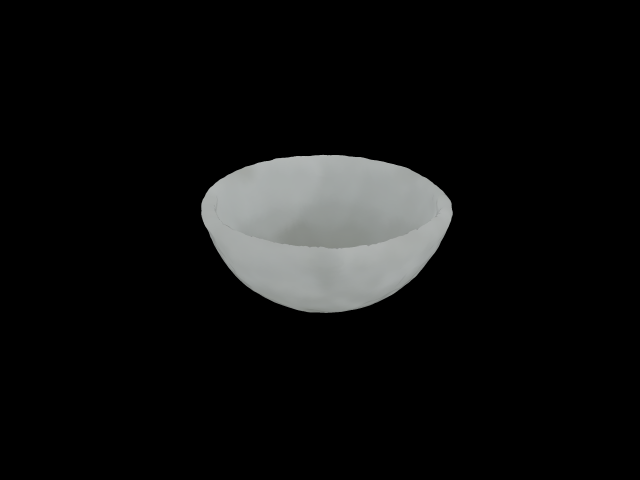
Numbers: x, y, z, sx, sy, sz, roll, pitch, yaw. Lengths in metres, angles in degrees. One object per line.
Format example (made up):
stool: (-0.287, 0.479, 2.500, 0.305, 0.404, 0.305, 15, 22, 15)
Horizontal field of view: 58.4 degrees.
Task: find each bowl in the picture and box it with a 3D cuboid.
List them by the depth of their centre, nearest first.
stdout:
bowl: (0.004, 0.001, 0.400, 0.167, 0.075, 0.167, 0, 28, 0)
